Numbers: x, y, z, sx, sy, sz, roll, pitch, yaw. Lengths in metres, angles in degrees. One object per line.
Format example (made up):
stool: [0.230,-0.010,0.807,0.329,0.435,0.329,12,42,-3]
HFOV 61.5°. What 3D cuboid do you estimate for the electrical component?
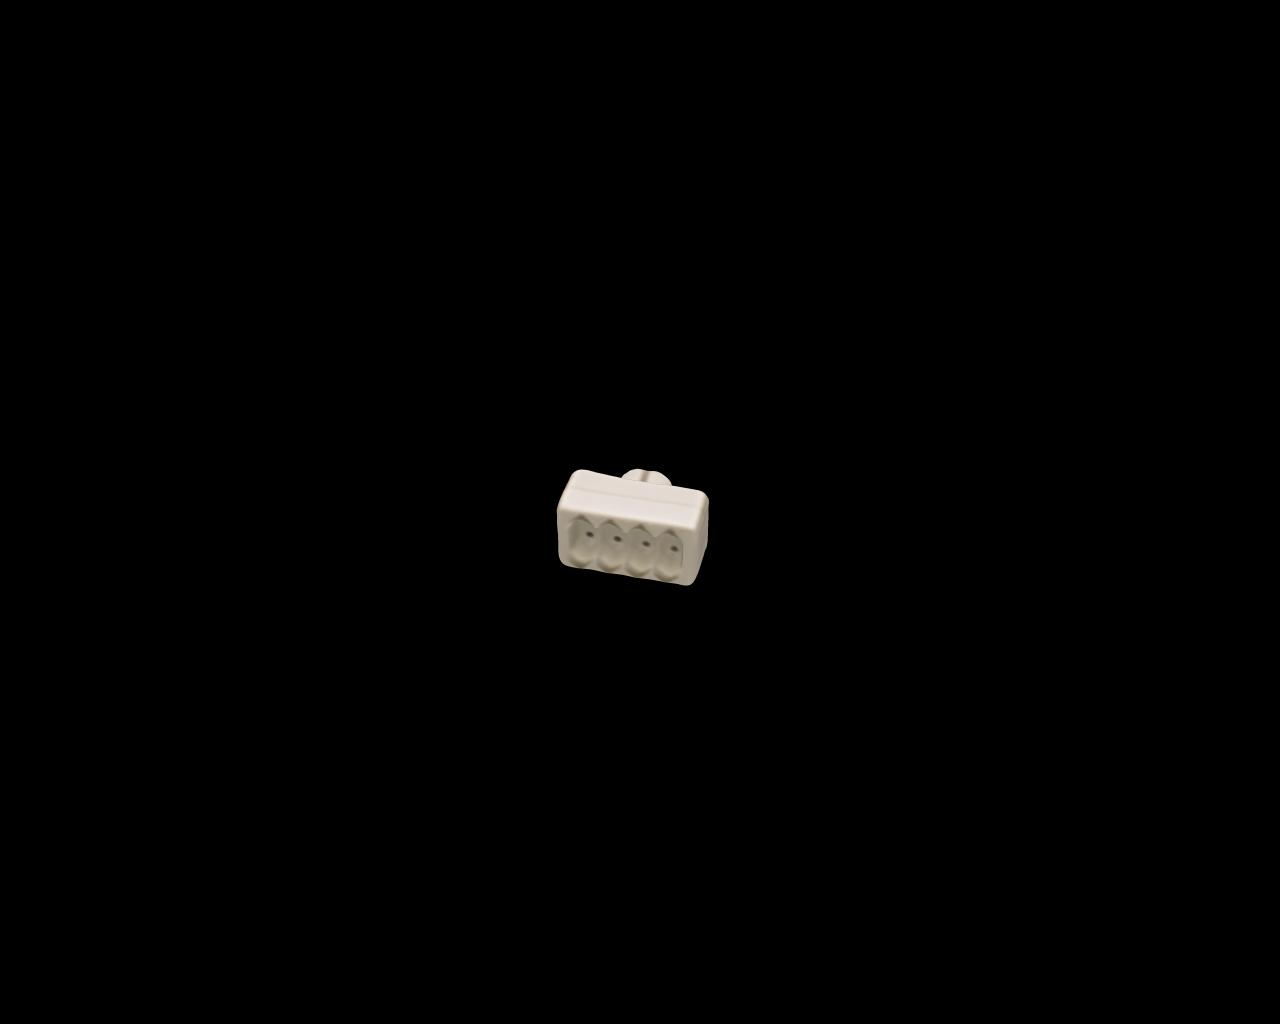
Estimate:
electrical component: [0.001,-0.003,0.650,0.083,0.047,0.076,10,43,11]
